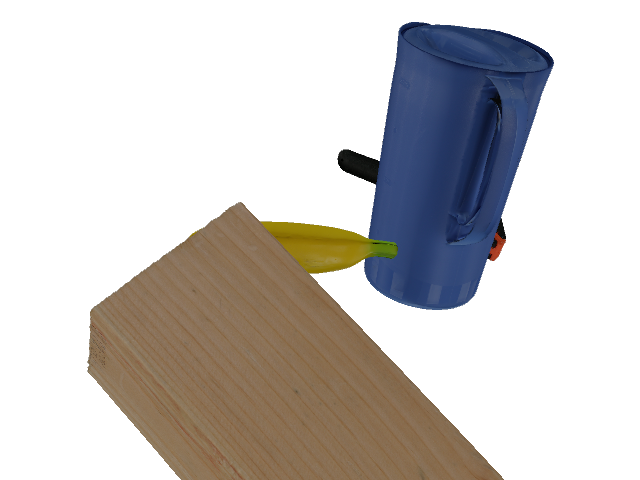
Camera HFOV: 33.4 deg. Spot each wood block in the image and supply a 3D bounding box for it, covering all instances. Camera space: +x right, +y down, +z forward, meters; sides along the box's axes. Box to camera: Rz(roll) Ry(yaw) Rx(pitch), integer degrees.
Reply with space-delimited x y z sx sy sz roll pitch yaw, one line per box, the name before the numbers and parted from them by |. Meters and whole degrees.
wood block | -0.007 0.096 0.494 0.090 0.206 0.090 -38 -13 -26

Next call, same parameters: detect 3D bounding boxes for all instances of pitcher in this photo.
pitcher | 0.114 -0.059 0.939 0.145 0.243 0.149 22 28 22

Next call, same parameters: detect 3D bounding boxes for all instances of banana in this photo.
banana | -0.043 0.009 0.804 0.198 0.037 0.069 1 -15 34

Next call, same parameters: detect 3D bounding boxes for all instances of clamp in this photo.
clamp | 0.128 -0.055 1.217 0.164 0.210 0.036 -15 -37 -27
